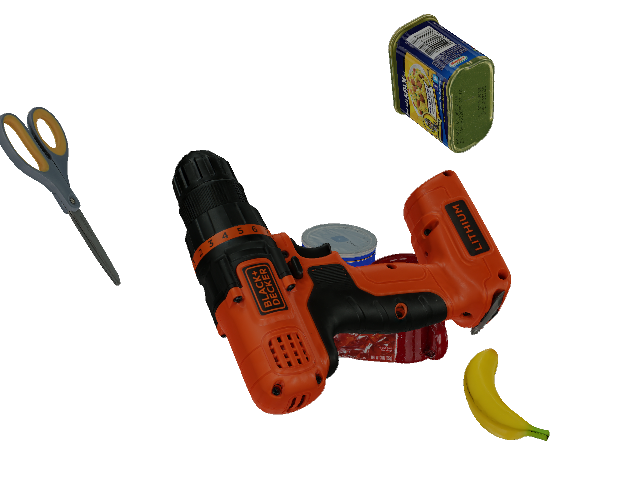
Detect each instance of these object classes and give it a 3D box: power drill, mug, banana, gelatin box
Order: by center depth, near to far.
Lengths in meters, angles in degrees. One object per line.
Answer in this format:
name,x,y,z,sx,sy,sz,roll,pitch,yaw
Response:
power drill,0.012,0.008,0.679,0.187,0.184,0.057,-12,-28,-22
gelatin box,0.022,0.063,0.910,0.089,0.073,0.030,3,15,7
mug,0.095,0.079,1.102,0.093,0.081,0.117,-22,40,-23
banana,0.205,0.185,1.274,0.069,0.037,0.198,9,23,-15

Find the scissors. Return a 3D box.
scissors,-0.253,-0.054,1.084,0.016,0.201,0.096,-24,27,27

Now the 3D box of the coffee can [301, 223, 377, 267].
coffee can,0.022,0.060,1.465,0.103,0.140,0.103,3,23,-1

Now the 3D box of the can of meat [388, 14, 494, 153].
can of meat,0.112,-0.141,0.971,0.057,0.102,0.084,-31,50,-18
